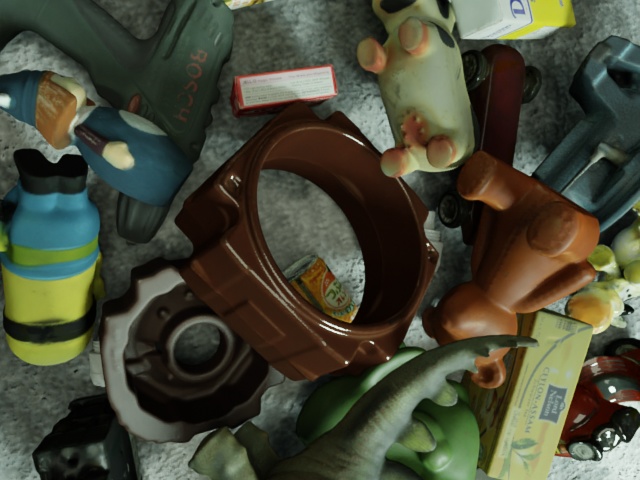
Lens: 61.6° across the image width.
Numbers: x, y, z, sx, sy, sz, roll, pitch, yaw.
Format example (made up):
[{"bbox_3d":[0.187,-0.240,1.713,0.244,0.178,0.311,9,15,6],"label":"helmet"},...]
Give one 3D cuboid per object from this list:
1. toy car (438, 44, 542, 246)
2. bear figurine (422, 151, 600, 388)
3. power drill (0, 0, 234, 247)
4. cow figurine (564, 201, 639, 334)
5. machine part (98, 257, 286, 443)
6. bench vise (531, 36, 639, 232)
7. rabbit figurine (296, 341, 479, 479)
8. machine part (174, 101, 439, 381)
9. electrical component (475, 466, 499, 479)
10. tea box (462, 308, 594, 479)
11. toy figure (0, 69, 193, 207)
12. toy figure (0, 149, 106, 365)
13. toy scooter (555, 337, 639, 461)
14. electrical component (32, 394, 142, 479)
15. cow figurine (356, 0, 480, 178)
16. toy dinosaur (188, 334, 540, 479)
[{"bbox_3d":[0.170,-0.095,0.551,0.089,0.053,0.202,1,99,-29],"label":"toy car"},{"bbox_3d":[0.153,0.037,0.489,0.132,0.120,0.195,13,119,-44],"label":"bear figurine"},{"bbox_3d":[-0.192,-0.134,0.460,0.207,0.086,0.232,28,93,-9],"label":"power drill"},{"bbox_3d":[0.330,0.038,0.588,0.167,0.068,0.098,-48,145,-2],"label":"cow figurine"},{"bbox_3d":[-0.114,0.094,0.492,0.179,0.056,0.179,-5,102,-26],"label":"machine part"},{"bbox_3d":[0.332,-0.076,0.517,0.241,0.128,0.223,41,84,12],"label":"bench vise"},{"bbox_3d":[0.066,0.176,0.521,0.170,0.121,0.159,21,84,-16],"label":"rabbit figurine"},{"bbox_3d":[-0.001,-0.001,0.459,0.201,0.087,0.201,46,47,-12],"label":"machine part"},{"bbox_3d":[0.183,0.268,0.605,0.063,0.021,0.094,-15,98,-10],"label":"electrical component"},{"bbox_3d":[0.204,0.150,0.560,0.068,0.098,0.169,15,94,-12],"label":"tea box"},{"bbox_3d":[-0.173,-0.083,0.410,0.154,0.064,0.058,33,65,-12],"label":"toy figure"},{"bbox_3d":[-0.224,0.020,0.441,0.082,0.089,0.180,12,120,-10],"label":"toy figure"},{"bbox_3d":[0.311,0.175,0.565,0.184,0.135,0.075,-33,103,-6],"label":"toy scooter"},{"bbox_3d":[-0.196,0.210,0.464,0.058,0.134,0.114,-11,97,-8],"label":"electrical component"},{"bbox_3d":[0.096,-0.158,0.486,0.127,0.086,0.194,-14,91,-52],"label":"cow figurine"},{"bbox_3d":[-0.018,0.236,0.436,0.199,0.105,0.471,34,100,16],"label":"toy dinosaur"}]
